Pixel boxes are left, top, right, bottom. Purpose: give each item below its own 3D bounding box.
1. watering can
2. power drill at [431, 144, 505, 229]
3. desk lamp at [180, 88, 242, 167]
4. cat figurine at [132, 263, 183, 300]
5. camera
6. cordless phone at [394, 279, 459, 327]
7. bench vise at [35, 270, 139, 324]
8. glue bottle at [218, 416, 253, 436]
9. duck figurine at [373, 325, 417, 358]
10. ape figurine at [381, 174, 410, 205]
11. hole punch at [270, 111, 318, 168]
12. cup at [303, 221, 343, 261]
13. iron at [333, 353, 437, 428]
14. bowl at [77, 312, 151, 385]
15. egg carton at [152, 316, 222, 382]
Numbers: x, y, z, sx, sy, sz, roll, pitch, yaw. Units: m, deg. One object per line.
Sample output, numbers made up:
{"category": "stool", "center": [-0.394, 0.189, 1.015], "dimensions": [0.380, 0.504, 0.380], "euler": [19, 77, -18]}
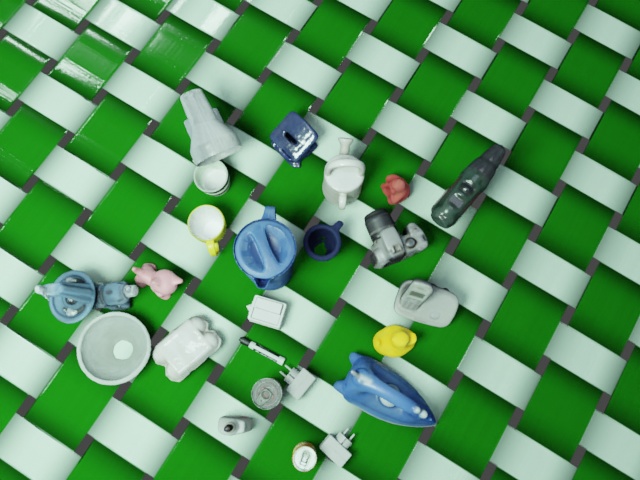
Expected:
{"category": "watering can", "center": [0.057, -0.165, 1.400], "dimensions": [0.101, 0.194, 0.173], "euler": [-18, 78, -6]}
{"category": "power drill", "center": [0.345, -0.115, 1.392], "dimensions": [0.075, 0.208, 0.230], "euler": [38, 78, 7]}
{"category": "desk lamp", "center": [-0.275, -0.262, 1.400], "dimensions": [0.118, 0.213, 0.203], "euler": [-25, 78, -8]}
{"category": "cat figurine", "center": [-0.386, 0.095, 1.358], "dimensions": [0.127, 0.118, 0.067], "euler": [25, 77, 4]}
{"category": "camera", "center": [0.178, -0.015, 1.416], "dimensions": [0.143, 0.101, 0.137], "euler": [-22, 78, -7]}
{"category": "cordless phone", "center": [0.257, 0.140, 1.338], "dimensions": [0.147, 0.185, 0.094], "euler": [15, 76, 2]}
{"category": "bench vise", "center": [-0.531, 0.111, 1.296], "dimensions": [0.207, 0.220, 0.121], "euler": [-24, 78, -7]}
{"category": "glue bottle", "center": [-0.192, 0.410, 1.260], "dimensions": [0.078, 0.173, 0.037], "euler": [-1, 76, -2]}
{"category": "duck figurine", "center": [0.181, 0.239, 1.362], "dimensions": [0.104, 0.086, 0.077], "euler": [-6, 76, -3]}
{"category": "ape figurine", "center": [0.194, -0.132, 1.450], "dimensions": [0.076, 0.092, 0.078], "euler": [14, 76, 1]}
{"category": "hole punch", "center": [-0.066, -0.257, 1.470], "dimensions": [0.101, 0.091, 0.108], "euler": [-43, 81, -11]}
{"category": "cup", "center": [0.013, 0.005, 1.408], "dimensions": [0.091, 0.095, 0.118], "euler": [40, 78, 7]}
{"category": "iron", "center": [0.165, 0.358, 1.304], "dimensions": [0.258, 0.141, 0.119], "euler": [28, 77, 5]}
{"category": "bowl", "center": [-0.472, 0.254, 1.338], "dimensions": [0.167, 0.075, 0.167], "euler": [1, 76, -2]}
{"category": "egg carton", "center": [-0.313, 0.253, 1.347], "dimensions": [0.150, 0.069, 0.107], "euler": [-41, 81, -11]}
